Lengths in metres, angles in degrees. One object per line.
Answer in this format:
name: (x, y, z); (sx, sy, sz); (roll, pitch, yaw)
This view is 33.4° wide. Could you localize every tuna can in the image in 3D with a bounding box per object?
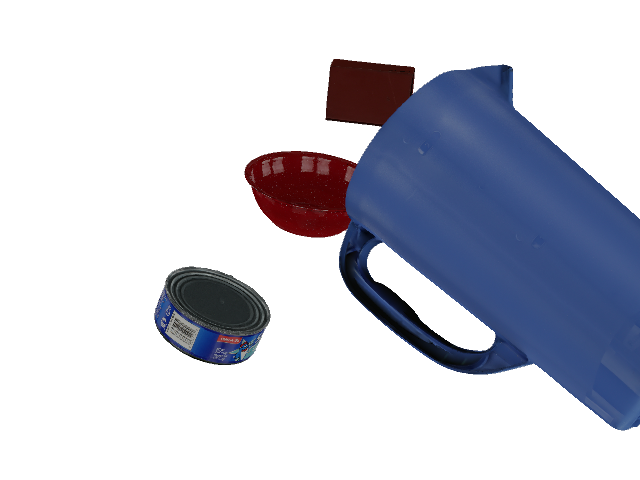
tuna can: (-0.084, 0.058, 0.828); (0.086, 0.034, 0.086); (20, 25, -10)

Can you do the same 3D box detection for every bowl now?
bowl: (-0.011, -0.048, 1.238); (0.162, 0.055, 0.162); (7, 27, -4)

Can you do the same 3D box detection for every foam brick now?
foam brick: (0.046, -0.134, 0.977); (0.078, 0.051, 0.053); (7, 17, 5)

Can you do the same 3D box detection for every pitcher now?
pitcher: (0.135, 0.015, 0.705); (0.144, 0.243, 0.149); (-32, -25, -33)
